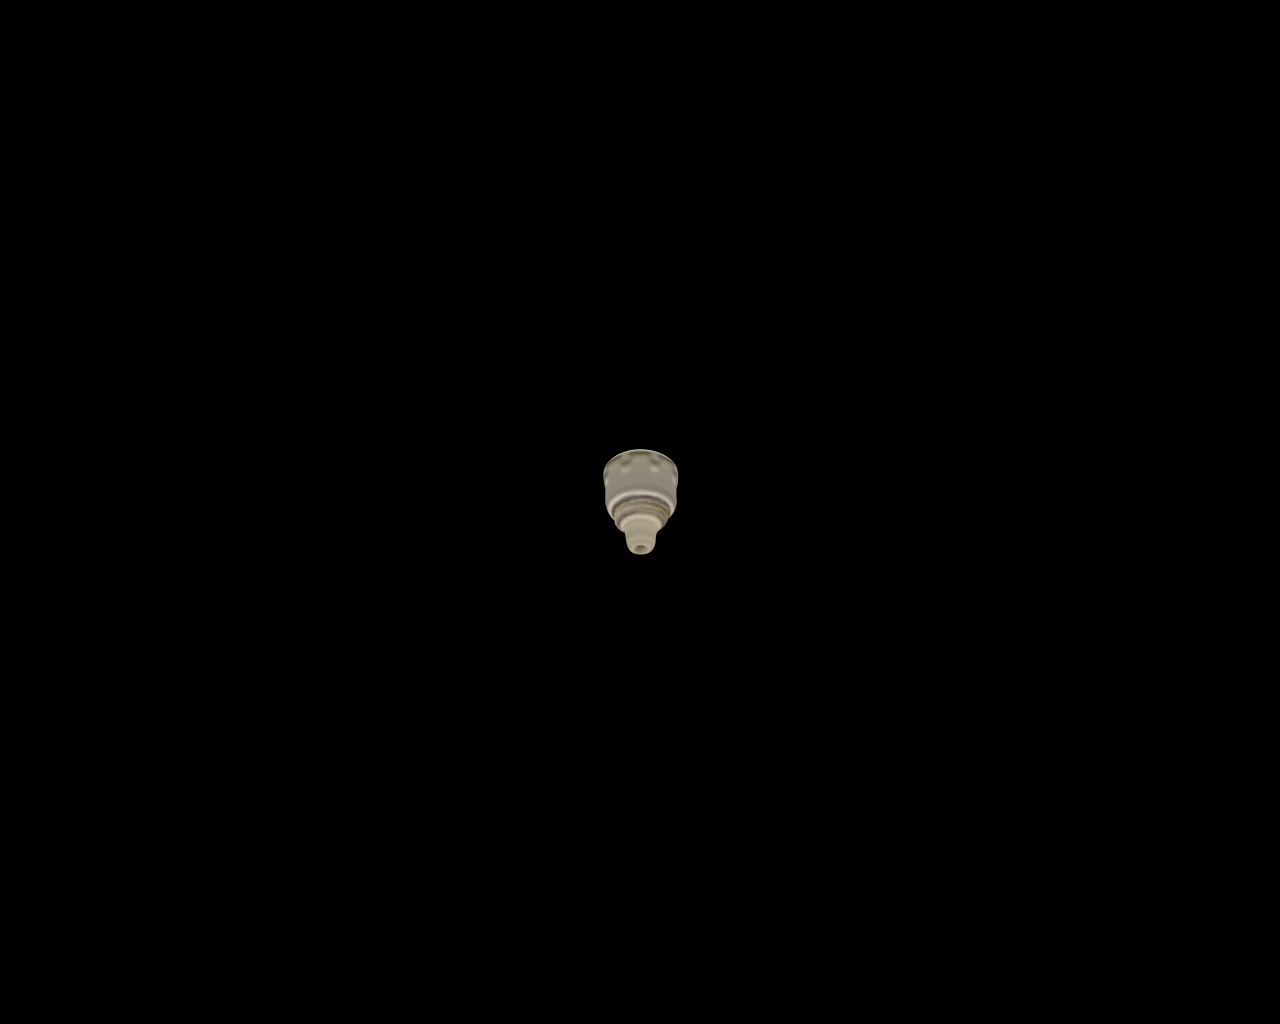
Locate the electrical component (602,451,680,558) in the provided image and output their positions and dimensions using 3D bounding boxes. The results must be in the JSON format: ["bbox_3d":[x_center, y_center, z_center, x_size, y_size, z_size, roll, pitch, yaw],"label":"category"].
[{"bbox_3d":[0.001,-0.003,0.650,0.048,0.062,0.048,0,-33,0],"label":"electrical component"}]
